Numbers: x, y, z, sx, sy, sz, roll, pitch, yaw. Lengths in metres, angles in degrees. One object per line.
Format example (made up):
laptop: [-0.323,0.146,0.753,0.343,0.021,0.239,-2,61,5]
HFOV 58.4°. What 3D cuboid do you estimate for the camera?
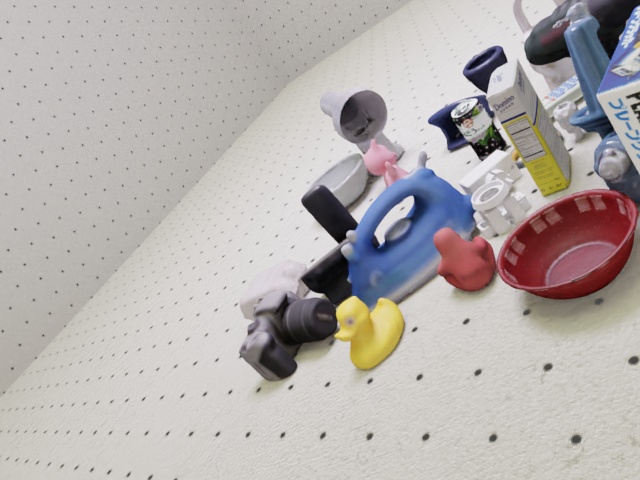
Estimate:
camera: [-0.049,0.139,0.922,0.136,0.101,0.143,-18,30,46]

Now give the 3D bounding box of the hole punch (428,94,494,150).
hole punch: [0.281,-0.249,1.145,0.108,0.091,0.101,-23,27,39]

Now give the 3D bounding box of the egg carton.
egg carton: [-0.087,0.102,1.108,0.150,0.069,0.107,-26,25,34]

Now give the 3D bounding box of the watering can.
watering can: [0.413,-0.372,1.015,0.100,0.194,0.173,-22,28,41]

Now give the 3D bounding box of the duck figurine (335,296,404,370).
duck figurine: [0.062,0.115,0.796,0.105,0.086,0.077,-51,23,-25]

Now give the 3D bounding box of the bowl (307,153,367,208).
bowl: [0.049,-0.118,1.310,0.167,0.075,0.167,-35,21,16]

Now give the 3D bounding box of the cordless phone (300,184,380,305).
cordless phone: [0.009,0.003,0.974,0.147,0.185,0.094,-39,21,5]

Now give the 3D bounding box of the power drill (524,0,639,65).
power drill: [0.397,-0.252,0.779,0.076,0.209,0.229,-47,21,-16]

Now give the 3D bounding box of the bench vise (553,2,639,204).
bench vise: [0.349,-0.163,0.665,0.121,0.220,0.207,-29,23,28]

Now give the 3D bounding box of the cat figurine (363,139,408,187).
cat figurine: [0.134,-0.149,1.162,0.067,0.118,0.127,-38,21,6]

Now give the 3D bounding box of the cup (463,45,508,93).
cup: [0.357,-0.345,1.202,0.091,0.095,0.117,-36,21,13]

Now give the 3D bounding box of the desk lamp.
desk lamp: [0.091,-0.251,1.308,0.118,0.214,0.202,-43,21,-5]

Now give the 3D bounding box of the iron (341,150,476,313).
iron: [0.115,-0.009,0.874,0.258,0.142,0.118,-43,21,-7]

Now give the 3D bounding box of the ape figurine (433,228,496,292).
ape figurine: [0.186,0.020,0.763,0.077,0.092,0.076,-31,23,23]
